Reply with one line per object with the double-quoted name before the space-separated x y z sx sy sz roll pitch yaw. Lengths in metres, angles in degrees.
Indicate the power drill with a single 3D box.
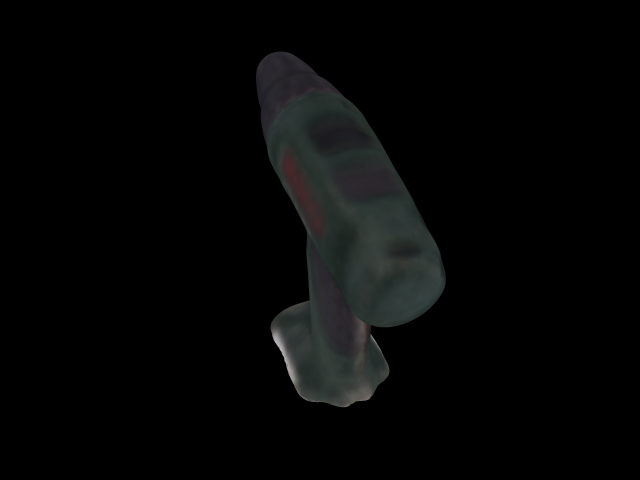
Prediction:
"power drill" 0.004 0.001 0.400 0.076 0.208 0.229 -13 38 -18
